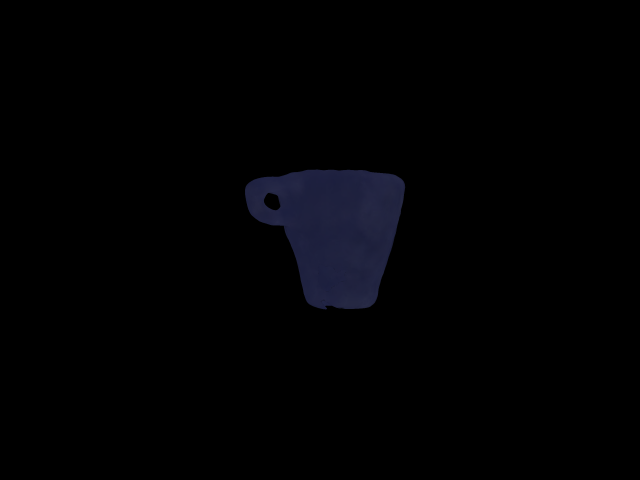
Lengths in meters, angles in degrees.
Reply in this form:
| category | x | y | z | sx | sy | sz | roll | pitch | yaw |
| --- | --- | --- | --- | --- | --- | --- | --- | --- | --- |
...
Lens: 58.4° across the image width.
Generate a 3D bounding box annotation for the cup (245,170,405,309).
| category | x | y | z | sx | sy | sz | roll | pitch | yaw |
| --- | --- | --- | --- | --- | --- | --- | --- | --- | --- |
| cup | 0.004 | 0.001 | 0.400 | 0.118 | 0.095 | 0.091 | 0 | 0 | -31 |
